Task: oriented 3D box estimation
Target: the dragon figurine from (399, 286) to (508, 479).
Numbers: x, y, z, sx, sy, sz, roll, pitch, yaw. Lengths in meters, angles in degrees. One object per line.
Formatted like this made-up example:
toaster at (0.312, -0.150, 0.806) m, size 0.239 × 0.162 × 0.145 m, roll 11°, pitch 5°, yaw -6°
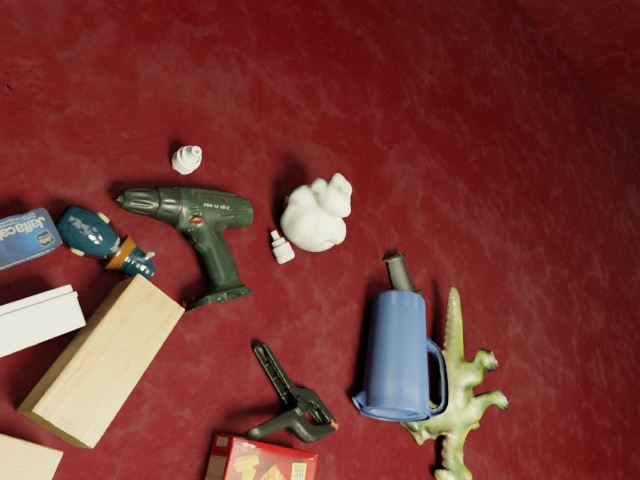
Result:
dragon figurine at (0.262, 0.321, 1.097) m, size 0.244 × 0.120 × 0.414 m, roll -9°, pitch 78°, yaw -34°

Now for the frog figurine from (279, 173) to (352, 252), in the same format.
frog figurine at (0.003, -0.049, 0.978) m, size 0.136 × 0.157 × 0.125 m, roll 53°, pitch 50°, yaw -12°
